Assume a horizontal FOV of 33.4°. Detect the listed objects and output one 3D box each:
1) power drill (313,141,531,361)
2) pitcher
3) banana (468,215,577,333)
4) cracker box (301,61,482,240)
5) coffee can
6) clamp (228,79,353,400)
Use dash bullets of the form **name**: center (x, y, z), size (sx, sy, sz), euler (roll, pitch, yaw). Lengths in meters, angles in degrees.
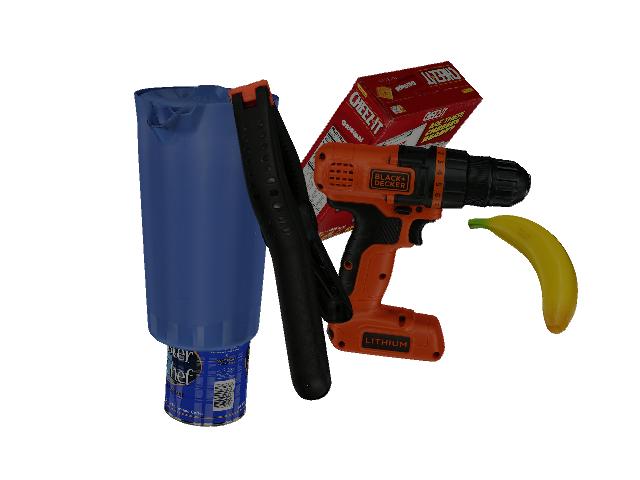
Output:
- **power drill**: center (0.081, 0.008, 0.929), size (0.184, 0.188, 0.057), euler (6, 17, 5)
- **pitcher**: center (-0.104, -0.027, 1.020), size (0.149, 0.243, 0.145), euler (-3, 16, -20)
- **banana**: center (0.227, 0.026, 1.120), size (0.069, 0.037, 0.198), euler (-29, 38, -1)
- **cracker box**: center (0.059, -0.098, 1.199), size (0.163, 0.072, 0.214), euler (-19, -26, -45)
- **coffee can**: center (-0.137, 0.141, 1.303), size (0.103, 0.140, 0.103), euler (5, 18, -2)
- **clamp**: center (-0.019, -0.008, 0.752), size (0.036, 0.210, 0.164), euler (-14, 5, 10)
